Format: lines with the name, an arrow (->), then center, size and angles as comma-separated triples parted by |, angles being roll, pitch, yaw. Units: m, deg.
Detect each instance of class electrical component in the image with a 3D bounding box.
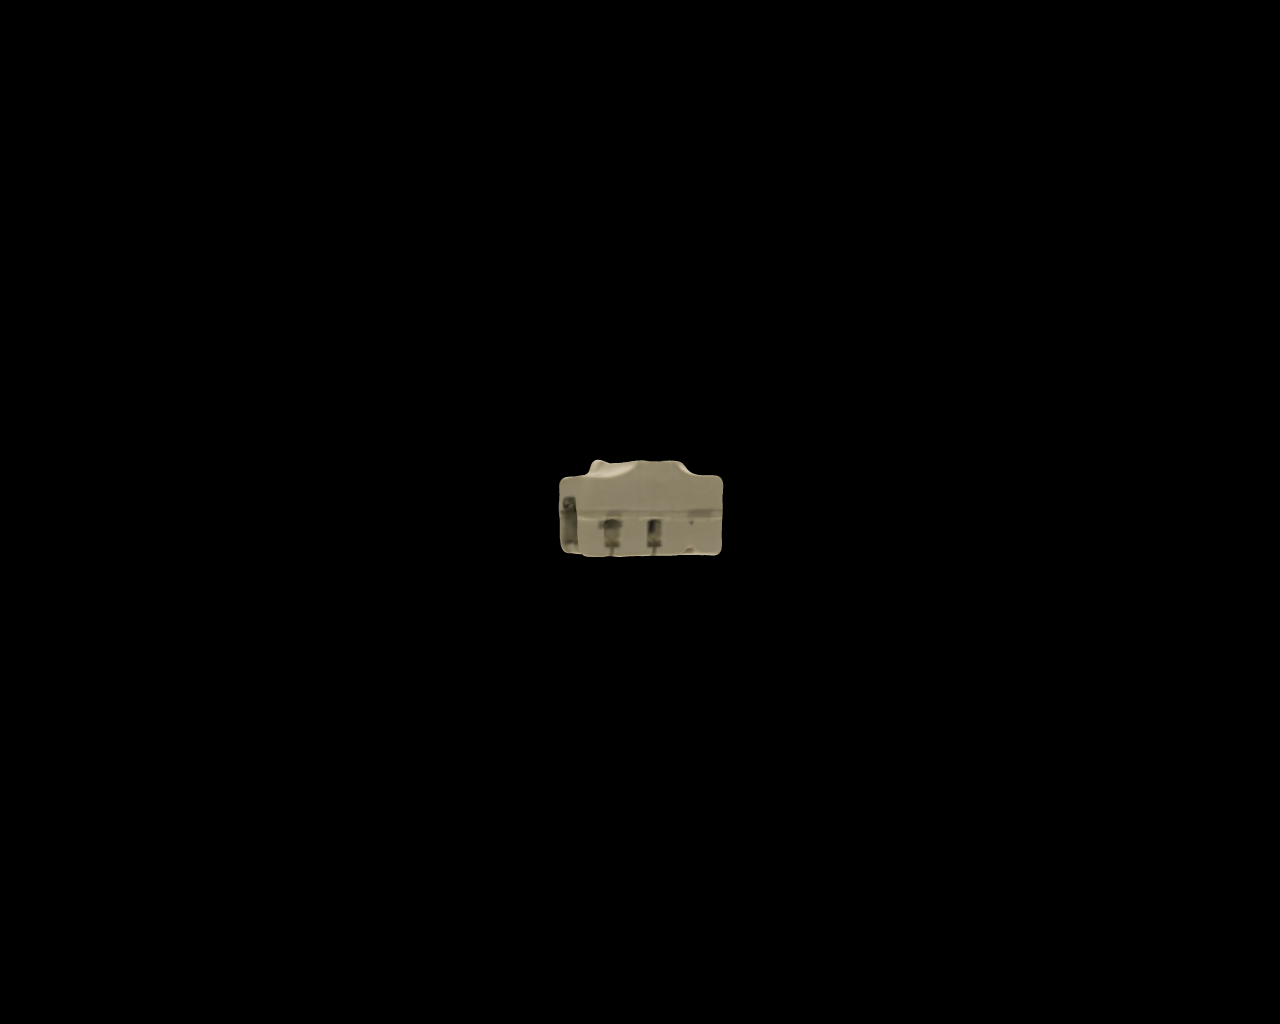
electrical component -> 0.001, -0.003, 0.650 | 0.089, 0.055, 0.050 | 0, 0, -21
